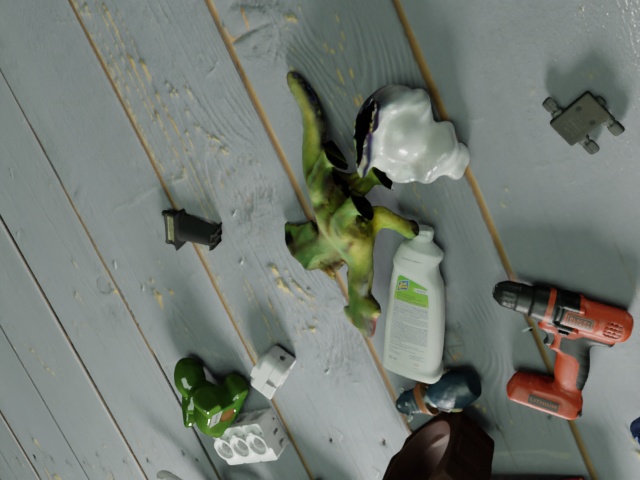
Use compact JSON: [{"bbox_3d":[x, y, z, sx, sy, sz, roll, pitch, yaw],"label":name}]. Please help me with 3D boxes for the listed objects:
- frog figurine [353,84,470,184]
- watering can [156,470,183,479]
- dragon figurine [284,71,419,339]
[{"bbox_3d":[0.132,-0.146,0.729,0.159,0.124,0.135,3,107,-13],"label":"frog figurine"},{"bbox_3d":[-0.229,0.657,1.223,0.347,0.105,0.221,2,111,26],"label":"watering can"},{"bbox_3d":[0.003,-0.041,0.824,0.238,0.123,0.415,-46,66,41],"label":"dragon figurine"}]
